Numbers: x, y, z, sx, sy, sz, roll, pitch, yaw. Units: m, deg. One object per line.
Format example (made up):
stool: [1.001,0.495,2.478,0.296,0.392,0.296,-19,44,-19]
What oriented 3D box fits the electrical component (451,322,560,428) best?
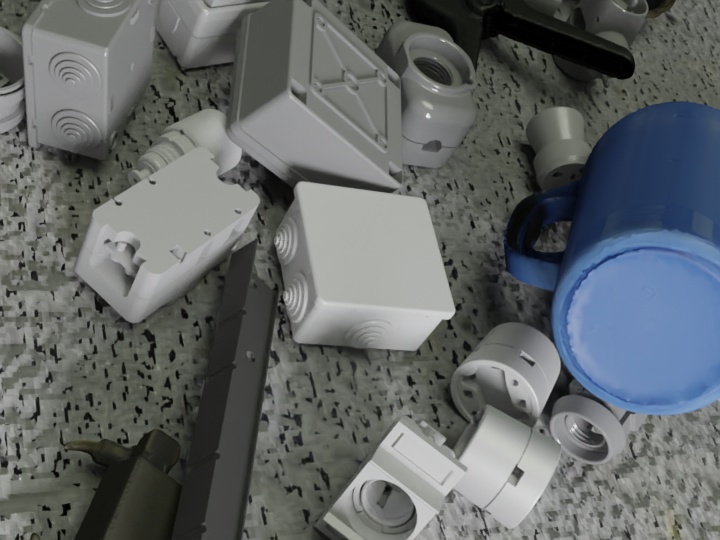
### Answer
electrical component: [0.089,0.064,0.642,0.055,0.055,0.047,39,42,4]

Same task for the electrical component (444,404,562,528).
electrical component: [0.078,0.108,0.602,0.047,0.055,0.055,32,46,3]

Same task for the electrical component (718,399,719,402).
electrical component: [0.318,0.100,0.734,0.105,0.060,0.186,-6,58,-32]

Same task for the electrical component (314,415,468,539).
electrical component: [0.018,0.112,0.556,0.042,0.081,0.064,38,24,3]

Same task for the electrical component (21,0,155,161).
electrical component: [-0.155,-0.124,0.627,0.048,0.099,0.099,16,48,0]

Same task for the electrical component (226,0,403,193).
electrical component: [-0.026,-0.106,0.685,0.109,0.056,0.108,36,39,-36]

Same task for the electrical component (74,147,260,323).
electrical component: [-0.108,-0.018,0.597,0.050,0.055,0.089,42,47,7]

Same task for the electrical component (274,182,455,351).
electrical component: [0.000,0.000,0.647,0.100,0.048,0.099,6,52,-25]

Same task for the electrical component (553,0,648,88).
electrical component: [0.200,-0.184,0.882,0.043,0.077,0.079,12,50,-21]

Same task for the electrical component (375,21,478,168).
electrical component: [0.044,-0.128,0.765,0.054,0.059,0.095,5,53,-26]

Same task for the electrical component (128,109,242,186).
electrical component: [-0.107,-0.068,0.649,0.040,0.040,0.078,45,47,10]

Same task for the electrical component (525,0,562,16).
electrical component: [0.133,-0.249,0.921,0.081,0.043,0.043,23,47,-11]

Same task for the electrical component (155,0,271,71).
electrical component: [-0.088,-0.185,0.736,0.096,0.061,0.061,-18,65,-37]

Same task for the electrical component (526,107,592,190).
electrical component: [0.150,-0.087,0.801,0.045,0.045,0.055,10,52,-22]

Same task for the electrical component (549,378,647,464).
electrical component: [0.147,0.085,0.658,0.048,0.066,0.055,18,46,33]
